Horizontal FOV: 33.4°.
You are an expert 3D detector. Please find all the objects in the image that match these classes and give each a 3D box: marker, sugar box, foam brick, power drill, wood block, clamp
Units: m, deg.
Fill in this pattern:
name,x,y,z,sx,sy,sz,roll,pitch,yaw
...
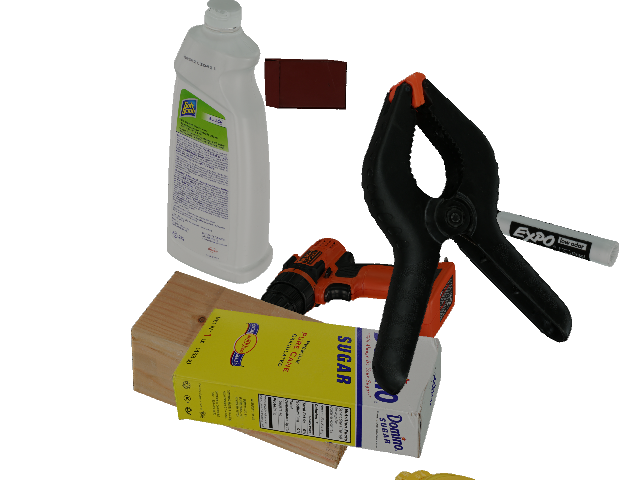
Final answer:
name,x,y,z,sx,sy,sz,roll,pitch,yaw
marker,0.161,-0.006,0.795,0.121,0.020,0.020,19,10,32
sugar box,-0.007,0.098,0.761,0.176,0.048,0.093,4,30,14
foam brick,-0.016,-0.167,1.141,0.078,0.051,0.053,-2,12,-19
power drill,0.039,0.058,1.141,0.188,0.057,0.184,9,29,22
wood block,-0.060,0.116,0.982,0.206,0.090,0.090,19,43,14
clamp,0.060,-0.002,0.584,0.120,0.171,0.039,-24,0,-25

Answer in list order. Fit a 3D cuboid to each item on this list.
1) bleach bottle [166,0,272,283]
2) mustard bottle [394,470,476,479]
name,x,y,z,sx,sy,sz,roll,pitch,yaw
bleach bottle,-0.086,-0.089,0.953,0.103,0.251,0.068,20,35,20
mustard bottle,0.126,0.248,0.906,0.096,0.058,0.192,-18,27,-28
